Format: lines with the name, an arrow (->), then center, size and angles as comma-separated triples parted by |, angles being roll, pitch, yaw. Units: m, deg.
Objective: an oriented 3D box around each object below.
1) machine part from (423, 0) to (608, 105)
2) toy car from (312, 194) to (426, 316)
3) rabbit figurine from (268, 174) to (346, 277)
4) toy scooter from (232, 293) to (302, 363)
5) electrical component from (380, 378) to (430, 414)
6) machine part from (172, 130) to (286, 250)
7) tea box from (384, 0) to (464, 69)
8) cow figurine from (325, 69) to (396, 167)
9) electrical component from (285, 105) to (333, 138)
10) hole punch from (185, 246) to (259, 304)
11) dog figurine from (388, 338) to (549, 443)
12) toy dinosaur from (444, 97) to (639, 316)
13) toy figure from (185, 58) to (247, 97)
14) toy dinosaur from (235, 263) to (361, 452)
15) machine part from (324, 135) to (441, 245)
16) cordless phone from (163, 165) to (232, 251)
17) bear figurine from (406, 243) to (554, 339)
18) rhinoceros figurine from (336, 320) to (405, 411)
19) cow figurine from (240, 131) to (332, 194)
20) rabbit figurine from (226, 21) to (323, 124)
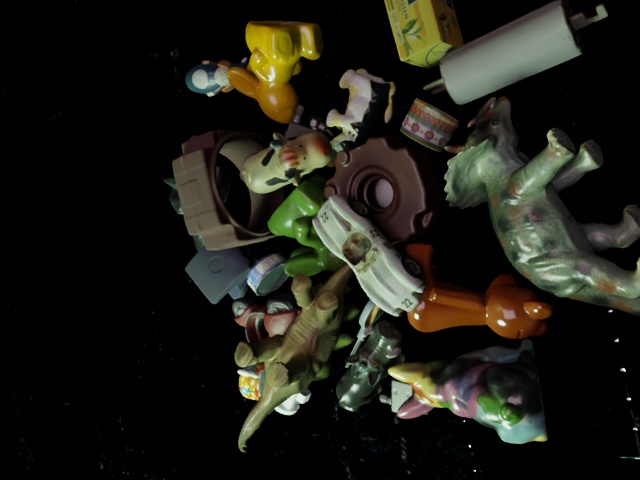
machine part -> 0.254, -0.248, 0.722 | 0.243, 0.079, 0.079 | -18, 86, 36
toy car -> 0.069, 0.020, 0.770 | 0.202, 0.056, 0.073 | 50, 124, 20
rabbit figurine -> -0.002, -0.003, 0.919 | 0.170, 0.121, 0.159 | 45, 106, 0
toy scooter -> -0.094, 0.174, 1.043 | 0.184, 0.075, 0.135 | -9, 92, 39
electrical component -> 0.144, 0.264, 0.916 | 0.094, 0.021, 0.063 | 3, 99, 37
machine part -> -0.152, -0.090, 0.964 | 0.087, 0.201, 0.201 | -14, 89, 33
tea box -> 0.144, -0.343, 0.775 | 0.068, 0.098, 0.169 | -17, 89, 37
cow figurine -> 0.064, -0.186, 0.879 | 0.098, 0.068, 0.167 | 30, 115, 22
electrical component -> -0.024, -0.175, 0.943 | 0.078, 0.045, 0.102 | 23, 110, -9
hole punch -> -0.197, 0.057, 1.093 | 0.142, 0.092, 0.115 | 47, 117, 25
dog figurine -> 0.205, 0.221, 0.776 | 0.219, 0.191, 0.108 | -13, 96, 21
toy dinosaur -> 0.303, -0.011, 0.707 | 0.192, 0.131, 0.404 | -34, 81, 47
toy figure -> -0.196, -0.317, 1.053 | 0.155, 0.058, 0.064 | 5, 139, 34
toy dinosaur -> -0.039, 0.198, 0.915 | 0.105, 0.198, 0.471 | 45, 103, 29
machine part -> 0.092, -0.070, 0.809 | 0.180, 0.056, 0.179 | 7, 102, 34
cordless phone -> -0.238, -0.057, 1.121 | 0.147, 0.089, 0.184 | -1, 108, 35
bear figurine -> 0.225, 0.077, 0.777 | 0.196, 0.120, 0.132 | -5, 63, 18
rhinoceros figurine -> 0.082, 0.206, 0.898 | 0.073, 0.112, 0.190 | 44, 127, 25
cow figurine -> -0.057, -0.126, 0.865 | 0.195, 0.127, 0.085 | -14, 101, 46
rabbit figurine -> -0.085, -0.290, 0.942 | 0.163, 0.122, 0.173 | 11, 122, 28
